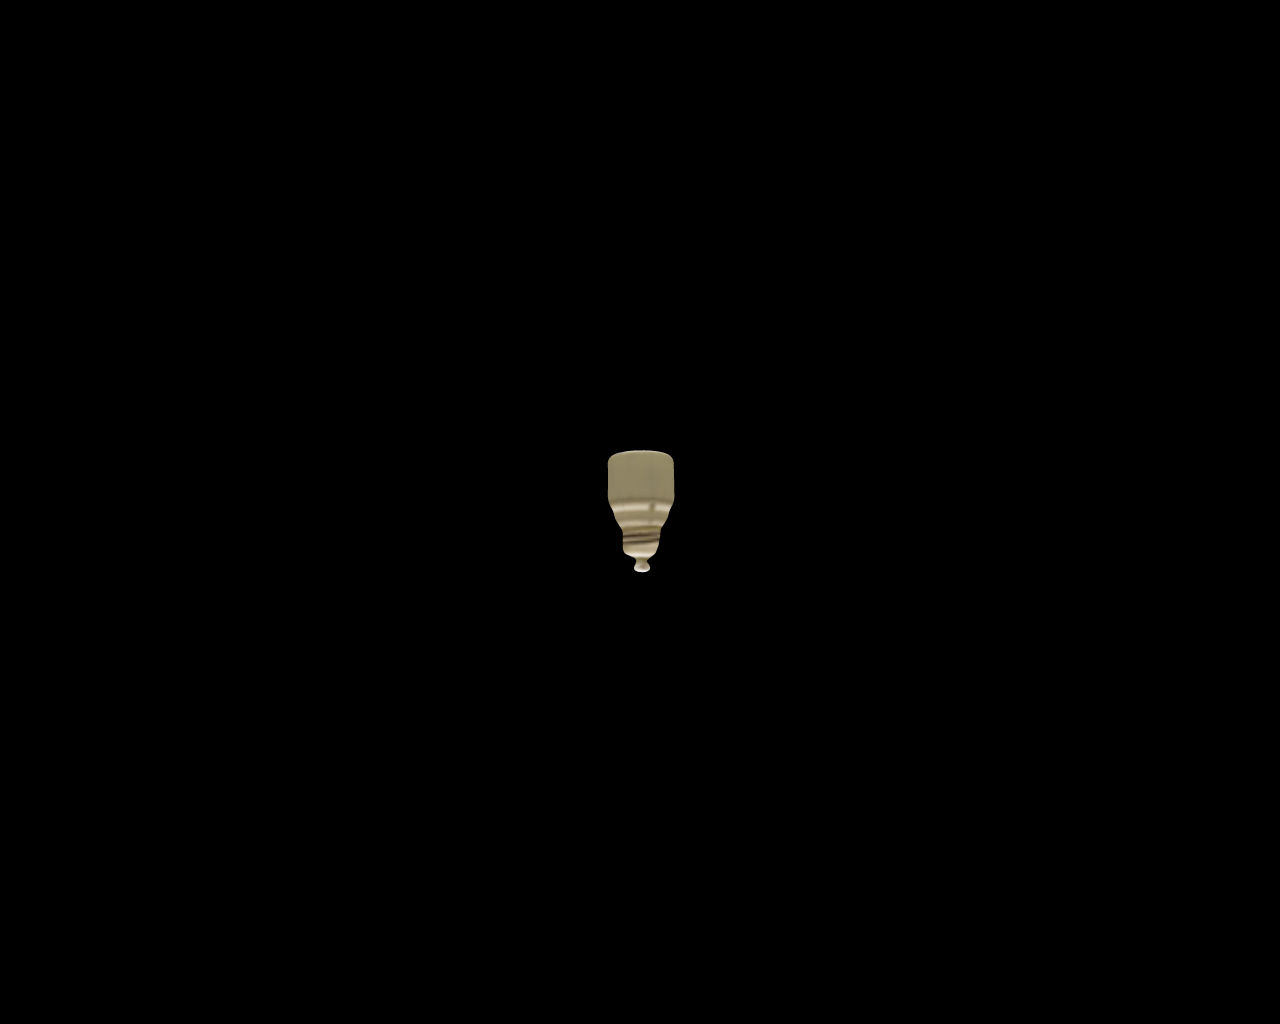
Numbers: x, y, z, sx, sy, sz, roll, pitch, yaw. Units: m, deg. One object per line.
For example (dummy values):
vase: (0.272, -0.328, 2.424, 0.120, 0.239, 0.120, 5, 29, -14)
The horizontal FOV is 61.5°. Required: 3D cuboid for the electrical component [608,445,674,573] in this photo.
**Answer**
electrical component: (0.001, -0.003, 0.650, 0.040, 0.078, 0.040, 0, -6, 0)
